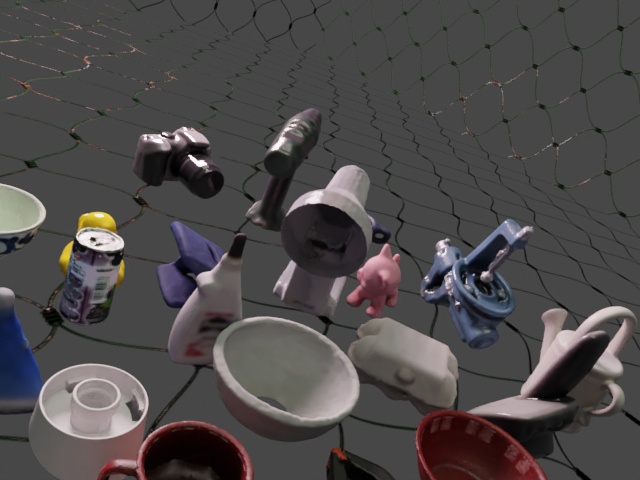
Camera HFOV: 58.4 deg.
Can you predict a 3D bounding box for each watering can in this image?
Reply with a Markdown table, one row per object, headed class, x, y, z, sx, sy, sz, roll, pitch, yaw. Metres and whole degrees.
| class | x | y | z | sx | sy | sz | roll | pitch | yaw |
| --- | --- | --- | --- | --- | --- | --- | --- | --- | --- |
| watering can | 0.378 | 0.171 | 0.832 | 0.101 | 0.194 | 0.172 | -1 | 33 | -42 |

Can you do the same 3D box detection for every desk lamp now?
| class | x | y | z | sx | sy | sz | roll | pitch | yaw |
| --- | --- | --- | --- | --- | --- | --- | --- | --- | --- |
| desk lamp | 0.008 | 0.003 | 0.835 | 0.118 | 0.213 | 0.203 | 23 | 24 | 2 |

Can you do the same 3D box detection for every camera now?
| class | x | y | z | sx | sy | sz | roll | pitch | yaw |
| --- | --- | --- | --- | --- | --- | --- | --- | --- | --- |
| camera | -0.247 | -0.142 | 1.055 | 0.144 | 0.101 | 0.136 | -4 | 35 | -45 |

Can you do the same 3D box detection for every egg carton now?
| class | x | y | z | sx | sy | sz | roll | pitch | yaw |
| --- | --- | --- | --- | --- | --- | --- | --- | --- | --- |
| egg carton | 0.111 | 0.167 | 0.762 | 0.150 | 0.069 | 0.107 | 25 | 24 | 5 |

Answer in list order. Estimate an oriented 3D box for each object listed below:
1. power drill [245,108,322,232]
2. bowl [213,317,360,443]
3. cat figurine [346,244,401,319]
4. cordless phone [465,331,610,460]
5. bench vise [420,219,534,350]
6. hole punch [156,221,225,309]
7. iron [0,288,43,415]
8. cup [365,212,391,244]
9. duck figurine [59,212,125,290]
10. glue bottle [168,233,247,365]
| class | x | y | z | sx | sy | sz | roll | pitch | yaw |
| --- | --- | --- | --- | --- | --- | --- | --- | --- | --- |
| power drill | -0.063 | -0.131 | 1.058 | 0.075 | 0.208 | 0.230 | 23 | 24 | 0 |
| bowl | -0.045 | 0.163 | 0.629 | 0.167 | 0.075 | 0.167 | 19 | 24 | -9 |
| cat figurine | 0.099 | 0.059 | 0.916 | 0.067 | 0.118 | 0.128 | 30 | 25 | 17 |
| cordless phone | 0.280 | 0.187 | 0.726 | 0.148 | 0.185 | 0.093 | -1 | 33 | -42 |
| bench vise | 0.255 | 0.043 | 0.960 | 0.122 | 0.220 | 0.206 | -1 | 33 | -42 |
| hole punch | -0.160 | 0.034 | 0.777 | 0.101 | 0.091 | 0.108 | 7 | 28 | -31 |
| iron | -0.353 | 0.053 | 0.509 | 0.258 | 0.141 | 0.118 | 22 | 24 | -2 |
| cup | 0.060 | 0.001 | 1.031 | 0.118 | 0.095 | 0.091 | 20 | 24 | -6 |
| duck figurine | -0.283 | 0.009 | 0.728 | 0.078 | 0.086 | 0.104 | -2 | 34 | -43 |
| glue bottle | -0.115 | 0.066 | 0.648 | 0.078 | 0.173 | 0.037 | 4 | 30 | -35 |
